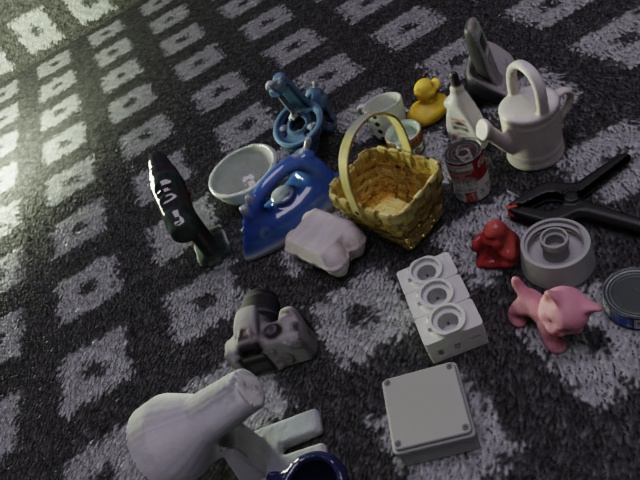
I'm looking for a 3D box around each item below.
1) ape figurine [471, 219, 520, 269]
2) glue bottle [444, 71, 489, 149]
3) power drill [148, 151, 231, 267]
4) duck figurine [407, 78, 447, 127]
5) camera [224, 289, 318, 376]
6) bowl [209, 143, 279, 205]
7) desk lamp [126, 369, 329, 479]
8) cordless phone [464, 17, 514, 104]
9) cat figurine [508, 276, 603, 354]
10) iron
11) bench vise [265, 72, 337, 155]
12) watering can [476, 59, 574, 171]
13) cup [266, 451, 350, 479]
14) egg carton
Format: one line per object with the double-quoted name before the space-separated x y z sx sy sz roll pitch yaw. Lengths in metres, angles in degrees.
"ape figurine" 0.277 0.003 0.898 0.076 0.092 0.077 -32 43 -2
"glue bottle" 0.265 -0.243 1.073 0.077 0.174 0.037 19 61 39
"power drill" -0.268 -0.052 1.154 0.075 0.209 0.229 -31 43 -1
"duck figurine" 0.222 -0.298 1.211 0.105 0.086 0.077 -42 44 -13
"camera" -0.089 0.140 0.959 0.143 0.101 0.136 -18 44 12
"bowl" -0.156 -0.132 1.267 0.167 0.075 0.167 -15 45 16
"desk lamp" -0.120 0.263 0.779 0.203 0.214 0.117 -24 43 6
"cordless phone" 0.335 -0.382 1.156 0.094 0.186 0.147 -3 49 26
"cat figurine" 0.313 0.091 0.778 0.067 0.118 0.127 -41 44 -12
"iron" -0.078 -0.083 1.130 0.258 0.142 0.118 -42 44 -13
"bench vise" -0.053 -0.291 1.253 0.121 0.220 0.207 -13 46 17
"watering can" 0.354 -0.216 0.984 0.173 0.195 0.100 -44 45 -15
"cup" -0.005 0.332 0.740 0.117 0.095 0.092 -1 50 28
"egg carton" 0.010 0.004 1.056 0.149 0.070 0.107 22 63 40
